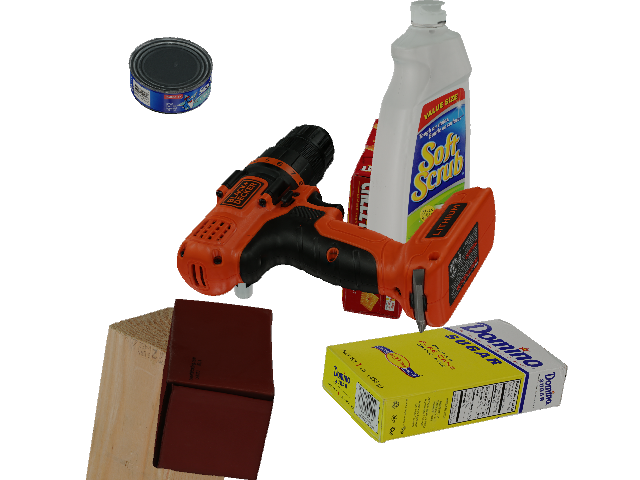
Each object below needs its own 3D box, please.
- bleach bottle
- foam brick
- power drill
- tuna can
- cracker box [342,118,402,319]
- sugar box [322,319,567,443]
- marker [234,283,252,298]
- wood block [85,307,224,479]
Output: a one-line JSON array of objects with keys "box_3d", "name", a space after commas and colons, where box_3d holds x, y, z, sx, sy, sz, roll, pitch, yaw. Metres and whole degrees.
[{"box_3d": [0.088, -0.088, 0.966, 0.102, 0.251, 0.068, -12, 23, -29], "name": "bleach bottle"}, {"box_3d": [-0.053, 0.072, 0.532, 0.053, 0.051, 0.078, 9, 27, -7], "name": "foam brick"}, {"box_3d": [0.020, -0.015, 0.732, 0.188, 0.057, 0.184, 11, 41, 25], "name": "power drill"}, {"box_3d": [-0.155, -0.171, 1.107, 0.086, 0.086, 0.034, 0, -40, -8], "name": "tuna can"}, {"box_3d": [0.075, -0.032, 1.224, 0.072, 0.164, 0.213, 6, 23, 8], "name": "cracker box"}, {"box_3d": [0.101, 0.109, 0.862, 0.175, 0.048, 0.093, -9, 26, -27], "name": "sugar box"}, {"box_3d": [-0.079, 0.009, 1.080, 0.020, 0.121, 0.020, 1, 39, -1], "name": "marker"}, {"box_3d": [-0.138, 0.174, 0.930, 0.090, 0.206, 0.090, 20, 18, 28], "name": "wood block"}]
